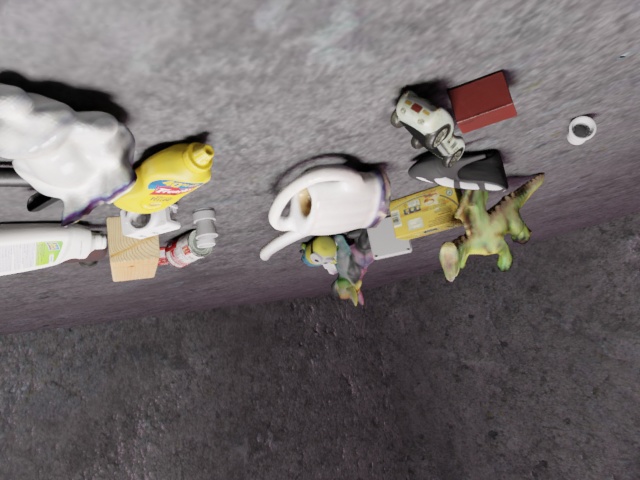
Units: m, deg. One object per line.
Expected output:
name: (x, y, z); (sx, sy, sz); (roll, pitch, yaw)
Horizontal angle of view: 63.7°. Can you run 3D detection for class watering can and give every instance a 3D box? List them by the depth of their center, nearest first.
watering can: (0.003, -0.050, 0.997); (0.225, 0.106, 0.341); (-6, 157, -21)

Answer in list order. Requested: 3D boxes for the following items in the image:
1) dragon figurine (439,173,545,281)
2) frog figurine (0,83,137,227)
dragon figurine: (0.387, -0.065, 1.153); (0.123, 0.415, 0.238); (23, 159, 38)
frog figurine: (-0.283, -0.108, 0.553); (0.137, 0.125, 0.156); (-9, 135, 32)
